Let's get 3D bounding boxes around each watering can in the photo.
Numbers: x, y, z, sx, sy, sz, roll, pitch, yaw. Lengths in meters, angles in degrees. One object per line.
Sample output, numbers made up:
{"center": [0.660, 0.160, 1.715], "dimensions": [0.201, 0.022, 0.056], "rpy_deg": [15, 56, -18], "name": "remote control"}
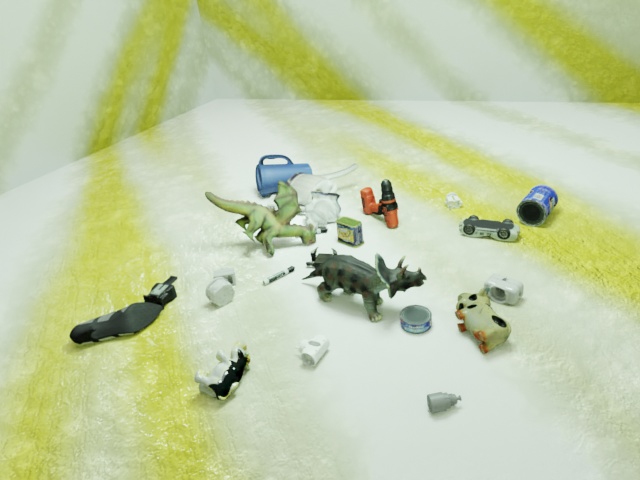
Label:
{"center": [-0.010, -0.233, 2.177], "dimensions": [0.226, 0.101, 0.353], "rpy_deg": [19, 51, 36], "name": "watering can"}

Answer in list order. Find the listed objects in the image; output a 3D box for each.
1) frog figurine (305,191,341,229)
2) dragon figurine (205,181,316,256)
{"center": [0.006, -0.100, 1.981], "dimensions": [0.137, 0.121, 0.162], "rpy_deg": [17, 71, -3], "name": "frog figurine"}
{"center": [-0.182, -0.105, 1.819], "dimensions": [0.242, 0.408, 0.123], "rpy_deg": [-47, 11, 6], "name": "dragon figurine"}
